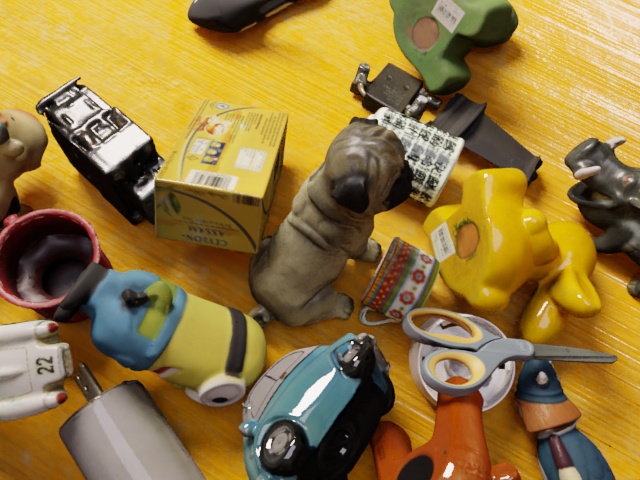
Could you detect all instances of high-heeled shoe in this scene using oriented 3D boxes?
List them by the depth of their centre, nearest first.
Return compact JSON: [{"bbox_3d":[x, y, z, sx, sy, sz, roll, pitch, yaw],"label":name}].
[{"bbox_3d":[-0.069,-0.348,0.701,0.145,0.086,0.249,-2,44,26],"label":"high-heeled shoe"}]

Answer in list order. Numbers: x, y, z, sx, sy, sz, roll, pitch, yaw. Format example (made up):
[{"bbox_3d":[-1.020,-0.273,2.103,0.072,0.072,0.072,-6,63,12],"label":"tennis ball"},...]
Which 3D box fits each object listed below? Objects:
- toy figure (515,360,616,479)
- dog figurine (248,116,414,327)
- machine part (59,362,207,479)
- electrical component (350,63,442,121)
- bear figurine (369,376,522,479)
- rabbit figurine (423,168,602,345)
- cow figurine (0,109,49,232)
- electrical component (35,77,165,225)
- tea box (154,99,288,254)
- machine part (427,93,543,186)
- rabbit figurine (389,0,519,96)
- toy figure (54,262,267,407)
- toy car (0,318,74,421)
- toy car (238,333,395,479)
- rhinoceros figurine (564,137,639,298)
[{"bbox_3d":[0.221,0.181,0.493,0.058,0.064,0.154,-22,71,1],"label":"toy figure"},{"bbox_3d":[-0.003,-0.005,0.481,0.121,0.190,0.172,27,69,6],"label":"dog figurine"},{"bbox_3d":[-0.137,0.205,0.442,0.079,0.079,0.243,-36,76,-18],"label":"machine part"},{"bbox_3d":[0.088,-0.174,0.639,0.102,0.045,0.078,39,71,11],"label":"electrical component"},{"bbox_3d":[0.142,0.234,0.449,0.195,0.132,0.120,42,112,-15],"label":"bear figurine"},{"bbox_3d":[0.214,0.015,0.535,0.173,0.121,0.162,4,51,-28],"label":"rabbit figurine"},{"bbox_3d":[-0.329,-0.043,0.500,0.085,0.127,0.195,26,70,2],"label":"cow figurine"},{"bbox_3d":[-0.202,-0.078,0.533,0.134,0.114,0.058,40,71,13],"label":"electrical component"},{"bbox_3d":[-0.090,-0.069,0.528,0.098,0.068,0.170,11,37,0],"label":"tea box"},{"bbox_3d":[0.197,-0.115,0.629,0.139,0.039,0.084,41,66,13],"label":"machine part"},{"bbox_3d":[0.167,-0.265,0.663,0.170,0.121,0.159,-24,58,-40],"label":"rabbit figurine"},{"bbox_3d":[-0.126,0.078,0.462,0.180,0.082,0.089,36,77,-21],"label":"toy figure"},{"bbox_3d":[-0.286,0.111,0.440,0.202,0.056,0.073,-12,85,21],"label":"toy car"},{"bbox_3d":[-0.013,0.148,0.463,0.103,0.109,0.161,17,62,39],"label":"toy car"},{"bbox_3d":[0.329,-0.023,0.565,0.073,0.112,0.190,-38,84,-16],"label":"rhinoceros figurine"}]
